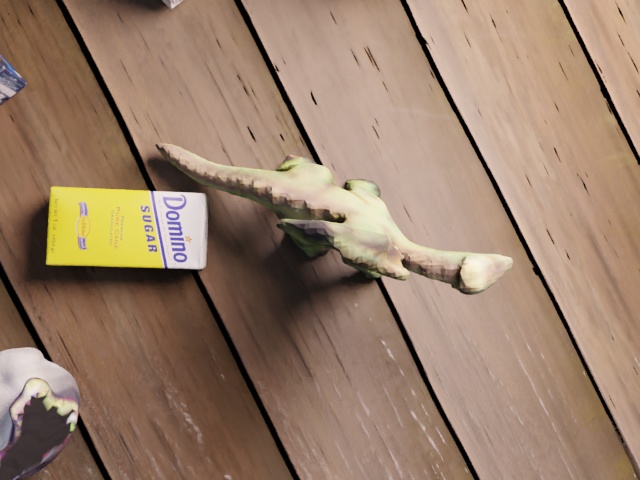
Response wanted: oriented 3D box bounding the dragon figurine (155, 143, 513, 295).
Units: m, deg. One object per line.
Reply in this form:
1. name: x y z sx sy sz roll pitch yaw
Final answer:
1. dragon figurine: 0.002 -0.027 0.544 0.410 0.244 0.122 18 94 -7

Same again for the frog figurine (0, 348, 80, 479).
1. frog figurine: -0.359 0.188 0.581 0.160 0.123 0.137 13 98 30
